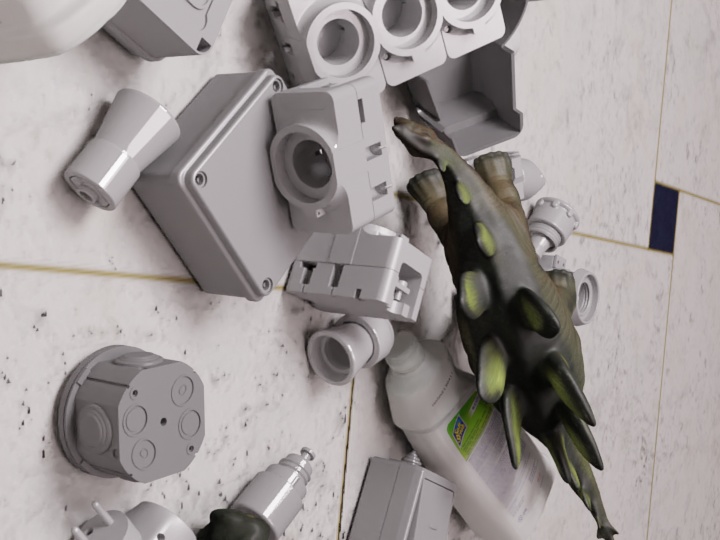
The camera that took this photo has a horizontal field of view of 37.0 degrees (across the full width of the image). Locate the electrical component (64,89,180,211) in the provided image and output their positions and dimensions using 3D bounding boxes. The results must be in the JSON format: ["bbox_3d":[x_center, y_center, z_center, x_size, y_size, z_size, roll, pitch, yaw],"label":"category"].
[{"bbox_3d":[-0.140,-0.067,0.624,0.065,0.044,0.044,-58,136,-24],"label":"electrical component"}]

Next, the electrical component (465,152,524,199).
[{"bbox_3d":[0.112,-0.068,0.944,0.078,0.058,0.057,-22,110,-45],"label":"electrical component"}]

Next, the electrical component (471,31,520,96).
[{"bbox_3d":[0.114,-0.197,0.942,0.079,0.044,0.077,-30,117,-48],"label":"electrical component"}]

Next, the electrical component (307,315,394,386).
[{"bbox_3d":[-0.006,0.056,0.812,0.055,0.045,0.045,-29,117,-48],"label":"electrical component"}]

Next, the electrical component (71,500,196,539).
[{"bbox_3d":[-0.145,0.170,0.641,0.077,0.044,0.079,-54,133,-35],"label":"electrical component"}]

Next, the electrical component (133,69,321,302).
[{"bbox_3d":[-0.077,-0.055,0.694,0.108,0.056,0.108,-57,135,-32],"label":"electrical component"}]

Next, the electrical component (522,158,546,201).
[{"bbox_3d":[0.151,-0.084,1.008,0.078,0.040,0.040,-3,96,-53],"label":"electrical component"}]

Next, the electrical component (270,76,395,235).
[{"bbox_3d":[-0.019,-0.072,0.678,0.056,0.050,0.089,-30,118,-48],"label":"electrical component"}]

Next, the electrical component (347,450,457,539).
[{"bbox_3d":[0.039,0.195,0.874,0.062,0.061,0.096,35,66,-49],"label":"electrical component"}]

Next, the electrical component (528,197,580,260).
[{"bbox_3d":[0.183,-0.037,1.053,0.062,0.048,0.048,-55,134,-24],"label":"electrical component"}]

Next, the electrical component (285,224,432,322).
[{"bbox_3d":[0.000,0.000,0.776,0.050,0.089,0.055,33,68,-50],"label":"electrical component"}]

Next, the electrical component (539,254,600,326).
[{"bbox_3d":[0.203,0.026,1.075,0.058,0.057,0.078,22,77,-52],"label":"electrical component"}]

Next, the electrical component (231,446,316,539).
[{"bbox_3d":[-0.057,0.156,0.759,0.078,0.040,0.040,-49,131,-38],"label":"electrical component"}]

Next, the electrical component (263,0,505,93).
[{"bbox_3d":[0.019,-0.181,0.749,0.150,0.062,0.089,-27,119,-15],"label":"electrical component"}]

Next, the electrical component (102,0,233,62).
[{"bbox_3d":[-0.114,-0.188,0.630,0.078,0.057,0.113,40,63,-47],"label":"electrical component"}]

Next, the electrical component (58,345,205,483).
[{"bbox_3d":[-0.134,0.086,0.640,0.080,0.051,0.080,-9,101,-52],"label":"electrical component"}]

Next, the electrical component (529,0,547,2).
[{"bbox_3d":[0.143,-0.302,0.958,0.078,0.057,0.113,36,66,-49],"label":"electrical component"}]
